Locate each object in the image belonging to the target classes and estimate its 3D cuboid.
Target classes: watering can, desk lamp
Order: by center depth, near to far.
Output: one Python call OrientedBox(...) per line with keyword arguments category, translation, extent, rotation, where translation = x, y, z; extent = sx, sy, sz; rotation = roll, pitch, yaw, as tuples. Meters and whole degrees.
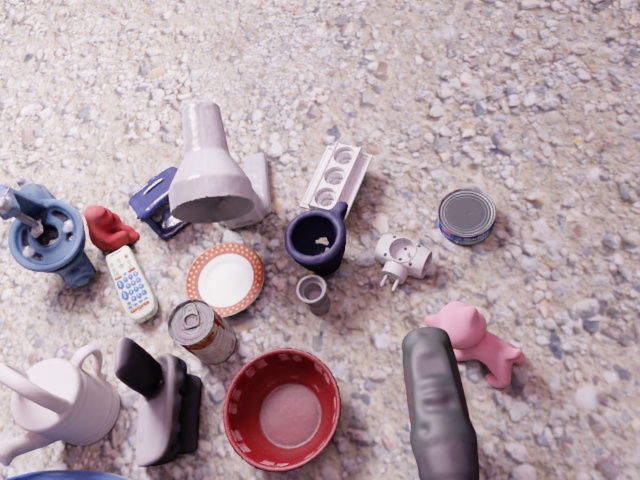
OrientedBox(category="watering can", translation=(-0.365, 0.220, 0.773), extent=(0.100, 0.194, 0.173), rotation=(4, 63, 14))
OrientedBox(category="desk lamp", translation=(-0.154, -0.098, 0.886), extent=(0.118, 0.214, 0.203), rotation=(-12, 61, 6))

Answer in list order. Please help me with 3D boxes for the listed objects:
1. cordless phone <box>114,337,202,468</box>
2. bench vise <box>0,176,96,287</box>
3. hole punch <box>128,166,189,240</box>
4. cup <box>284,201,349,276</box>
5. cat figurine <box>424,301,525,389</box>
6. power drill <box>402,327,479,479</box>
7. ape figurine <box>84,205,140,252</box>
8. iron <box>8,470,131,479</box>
OrientedBox(category="cordless phone", translation=(-0.232, 0.213, 0.753), extent=(0.094, 0.185, 0.147), rotation=(-11, 61, 6))
OrientedBox(category="bench vise", translation=(-0.468, -0.034, 0.915), extent=(0.206, 0.220, 0.121), rotation=(32, 73, 25))
OrientedBox(category="hole punch", translation=(-0.268, -0.072, 0.967), extent=(0.109, 0.091, 0.101), rotation=(-42, 62, -11))
OrientedBox(category="cup", translation=(0.008, 0.003, 0.866), extent=(0.091, 0.095, 0.118), rotation=(32, 73, 25))
OrientedBox(category="cat figurine", translation=(0.203, 0.126, 0.745), extent=(0.127, 0.118, 0.067), rotation=(28, 71, 24))
OrientedBox(category="power drill", translation=(0.140, 0.225, 0.653), extent=(0.075, 0.209, 0.229), rotation=(-10, 61, 7))
OrientedBox(category="ape figurine", translation=(-0.360, -0.026, 0.962), extent=(0.076, 0.092, 0.077), rotation=(-20, 60, 1))
OrientedBox(category="iron", translation=(-0.321, 0.347, 0.726), extent=(0.258, 0.142, 0.118), rotation=(-6, 61, 9))
